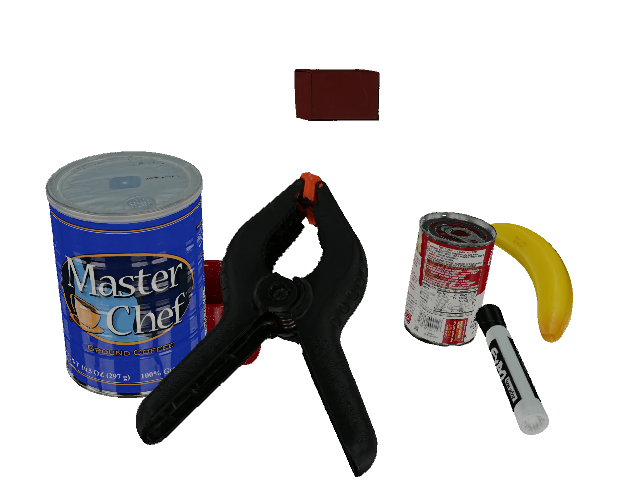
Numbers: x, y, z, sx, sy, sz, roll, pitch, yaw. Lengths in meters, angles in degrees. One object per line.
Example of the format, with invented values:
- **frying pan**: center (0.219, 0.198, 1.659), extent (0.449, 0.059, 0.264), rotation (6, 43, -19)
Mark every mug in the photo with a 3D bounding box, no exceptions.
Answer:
- **mug**: center (-0.097, 0.080, 1.028), extent (0.093, 0.081, 0.117), rotation (-22, 35, -40)

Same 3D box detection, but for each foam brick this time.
- **foam brick**: center (0.017, -0.152, 1.112), extent (0.078, 0.051, 0.053), rotation (-3, 13, -18)

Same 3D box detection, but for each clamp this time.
- **clamp**: center (-0.010, 0.043, 0.554), extent (0.120, 0.171, 0.039), rotation (17, -28, 10)

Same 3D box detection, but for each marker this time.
- **marker**: center (0.126, 0.082, 0.712), extent (0.020, 0.020, 0.121), rotation (0, 32, -8)

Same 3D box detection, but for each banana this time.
- **banana**: center (0.224, 0.034, 1.125), extent (0.069, 0.037, 0.198), rotation (-29, 38, 0)

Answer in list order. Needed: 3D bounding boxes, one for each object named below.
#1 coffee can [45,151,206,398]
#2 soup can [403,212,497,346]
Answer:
- **coffee can**: center (-0.131, 0.022, 0.738), extent (0.103, 0.140, 0.103), rotation (1, 27, -1)
- **soup can**: center (0.113, 0.035, 0.944), extent (0.068, 0.102, 0.068), rotation (6, 24, -3)
